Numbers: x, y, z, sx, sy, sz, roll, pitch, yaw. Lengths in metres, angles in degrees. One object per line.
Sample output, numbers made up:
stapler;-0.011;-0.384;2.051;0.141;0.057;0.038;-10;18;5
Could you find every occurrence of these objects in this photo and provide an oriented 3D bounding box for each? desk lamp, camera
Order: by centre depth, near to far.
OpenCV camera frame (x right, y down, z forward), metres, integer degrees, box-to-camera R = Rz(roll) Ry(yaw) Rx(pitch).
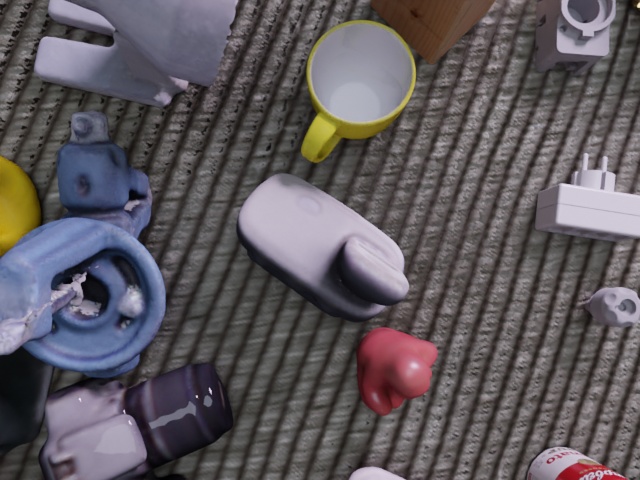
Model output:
desk lamp;-0.149;-0.178;0.437;0.203;0.213;0.118;10;85;-2
camera;-0.139;0.169;0.466;0.137;0.100;0.143;-22;87;-5

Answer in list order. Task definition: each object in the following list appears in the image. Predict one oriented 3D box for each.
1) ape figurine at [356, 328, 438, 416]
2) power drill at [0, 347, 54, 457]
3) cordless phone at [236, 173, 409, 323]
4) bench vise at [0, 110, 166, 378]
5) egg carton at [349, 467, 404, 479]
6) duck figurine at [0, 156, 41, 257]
ape figurine;0.068;0.112;0.488;0.078;0.092;0.076;-26;87;-5
power drill;-0.271;0.116;0.407;0.075;0.208;0.230;9;85;-2
cordless phone;0.004;0.002;0.446;0.147;0.185;0.094;31;84;0
bench vise;-0.189;0.007;0.416;0.121;0.219;0.207;-19;86;-5
egg carton;0.079;0.263;0.488;0.150;0.069;0.107;22;84;-2
duck figurine;-0.290;-0.036;0.480;0.077;0.086;0.104;-33;88;-5
